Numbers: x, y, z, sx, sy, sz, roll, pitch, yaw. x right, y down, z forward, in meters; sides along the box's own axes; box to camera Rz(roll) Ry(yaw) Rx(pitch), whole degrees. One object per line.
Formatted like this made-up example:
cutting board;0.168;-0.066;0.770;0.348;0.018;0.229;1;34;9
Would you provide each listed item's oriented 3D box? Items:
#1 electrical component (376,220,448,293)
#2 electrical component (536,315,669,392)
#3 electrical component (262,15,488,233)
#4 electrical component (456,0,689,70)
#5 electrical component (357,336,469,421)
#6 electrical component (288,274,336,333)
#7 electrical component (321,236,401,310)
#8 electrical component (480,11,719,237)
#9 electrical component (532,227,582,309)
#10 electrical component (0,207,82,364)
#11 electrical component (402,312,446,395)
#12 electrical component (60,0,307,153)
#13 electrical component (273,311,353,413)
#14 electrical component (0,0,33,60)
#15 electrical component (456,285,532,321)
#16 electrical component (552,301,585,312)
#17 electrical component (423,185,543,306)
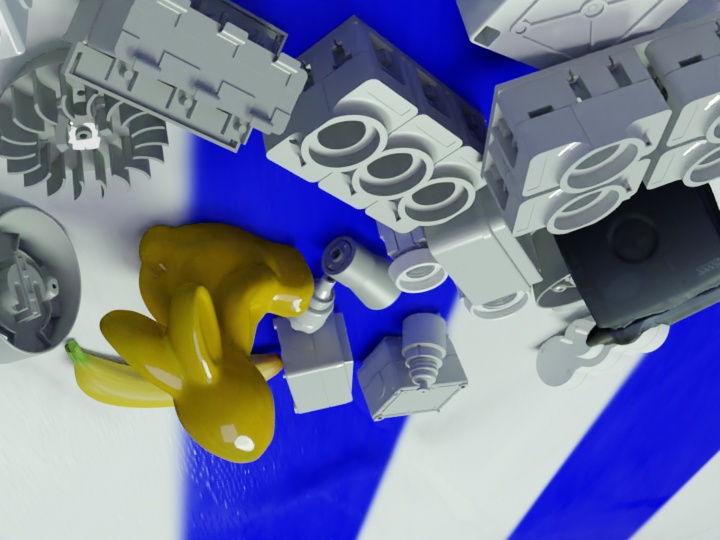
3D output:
electrical component;0.042;-0.016;0.841;0.048;0.055;0.066;-23;147;15
electrical component;0.225;0.069;1.050;0.074;0.052;0.138;17;137;-40
electrical component;0.015;-0.087;0.713;0.089;0.061;0.150;-31;144;27
electrical component;0.128;-0.171;0.627;0.109;0.056;0.109;12;140;-35
electrical component;0.054;0.099;1.031;0.096;0.061;0.061;-2;147;-33
electrical component;-0.037;0.024;0.896;0.035;0.035;0.061;5;142;-28
electrical component;0.000;0.000;0.866;0.044;0.044;0.065;-30;140;25
electrical component;0.177;-0.090;0.673;0.186;0.060;0.105;-19;156;-8
electrical component;0.189;-0.007;0.903;0.099;0.064;0.099;-10;148;-6
electrical component;-0.241;0.014;0.746;0.064;0.099;0.099;-22;148;25
electrical component;0.058;0.075;0.977;0.040;0.078;0.040;2;149;1
electrical component;-0.094;-0.120;0.605;0.121;0.063;0.078;22;94;-43
electrical component;-0.037;0.083;0.963;0.061;0.061;0.096;-12;149;-2
electrical component;-0.207;-0.136;0.517;0.100;0.099;0.048;-12;136;-1
electrical component;0.111;0.005;0.899;0.058;0.057;0.078;3;145;-25
electrical component;0.199;0.015;0.972;0.061;0.035;0.035;-15;149;-3
electrical component;0.091;-0.032;0.814;0.057;0.078;0.113;-20;148;16
